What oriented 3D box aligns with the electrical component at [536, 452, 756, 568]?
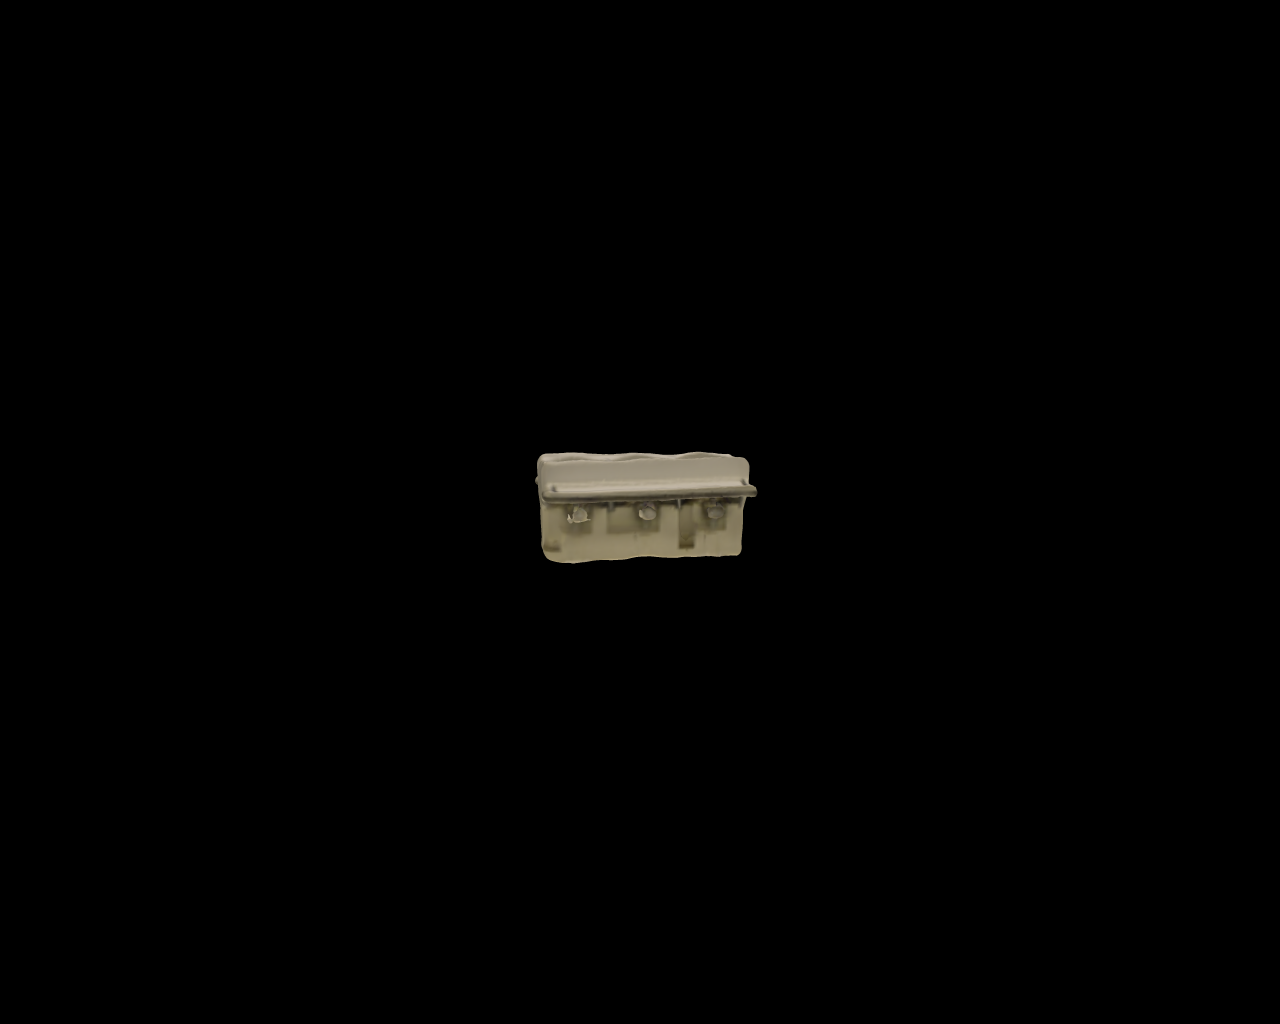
[{"bbox_3d":[0.001,-0.003,0.650,0.121,0.063,0.079,-1,8,-9],"label":"electrical component"}]
